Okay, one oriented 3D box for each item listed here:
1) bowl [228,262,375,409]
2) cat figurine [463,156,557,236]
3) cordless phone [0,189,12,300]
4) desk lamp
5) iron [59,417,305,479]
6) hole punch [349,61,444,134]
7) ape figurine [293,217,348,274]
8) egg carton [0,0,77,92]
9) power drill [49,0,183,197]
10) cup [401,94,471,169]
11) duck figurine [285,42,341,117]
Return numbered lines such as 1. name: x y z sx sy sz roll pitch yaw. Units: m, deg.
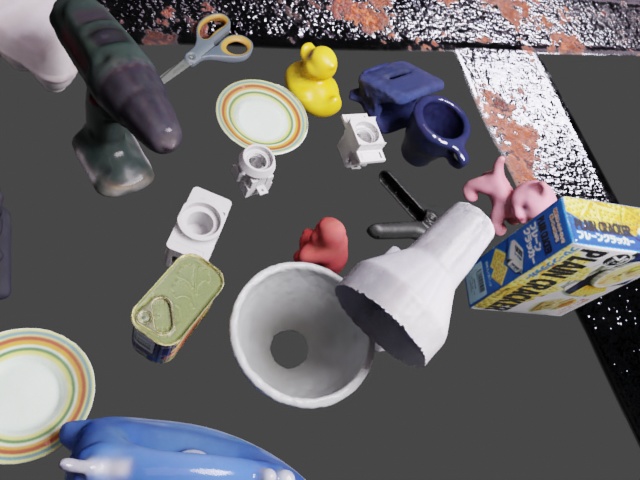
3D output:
1. bowl: -0.026 0.113 0.650 0.168 0.074 0.167 9 61 -17
2. cat figurine: 0.292 -0.067 0.843 0.067 0.117 0.127 -31 78 -31
3. cordless phone: -0.347 -0.023 0.530 0.094 0.185 0.147 -7 67 -24
4. desk lamp: 0.098 0.053 0.647 0.118 0.213 0.204 43 57 4
5. iron: -0.111 0.218 0.523 0.259 0.141 0.118 9 61 -17
6. hole punch: 0.116 -0.232 0.877 0.109 0.091 0.101 -27 76 -30
7. ape figurine: 0.007 0.003 0.711 0.078 0.092 0.076 -30 77 -31
8. egg carton: -0.357 -0.258 0.718 0.150 0.069 0.107 32 57 -3
9. power drill: -0.222 -0.140 0.626 0.076 0.208 0.229 -25 75 -30
10. cup: 0.168 -0.141 0.847 0.092 0.095 0.117 -20 72 -28
11. duck figurine: -0.001 -0.240 0.838 0.078 0.086 0.104 -28 76 -30
